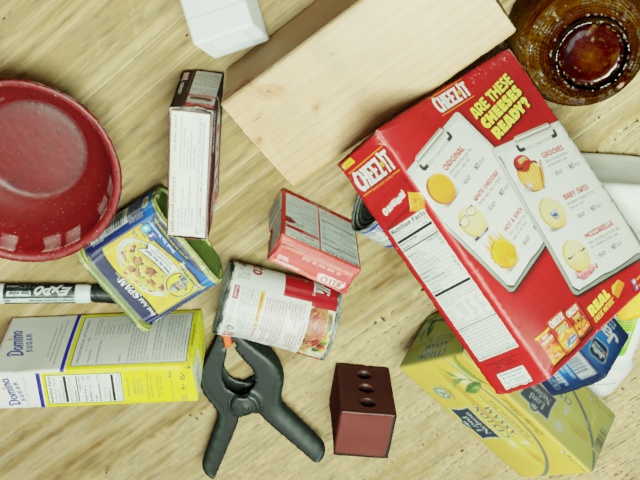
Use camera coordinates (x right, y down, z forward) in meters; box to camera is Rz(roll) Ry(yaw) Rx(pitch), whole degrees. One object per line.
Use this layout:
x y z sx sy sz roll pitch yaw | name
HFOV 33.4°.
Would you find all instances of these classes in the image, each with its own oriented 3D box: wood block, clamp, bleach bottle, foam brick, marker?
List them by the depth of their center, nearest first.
0.034 -0.145 0.817 0.206 0.091 0.090 -35 114 16 | wood block
0.240 0.049 0.943 0.102 0.068 0.251 4 121 0 | bleach bottle
-0.237 0.048 0.956 0.121 0.020 0.020 0 118 -1 | marker
0.039 0.157 0.988 0.053 0.078 0.051 5 117 -6 | foam brick
-0.077 0.155 1.007 0.120 0.039 0.171 -20 111 4 | clamp

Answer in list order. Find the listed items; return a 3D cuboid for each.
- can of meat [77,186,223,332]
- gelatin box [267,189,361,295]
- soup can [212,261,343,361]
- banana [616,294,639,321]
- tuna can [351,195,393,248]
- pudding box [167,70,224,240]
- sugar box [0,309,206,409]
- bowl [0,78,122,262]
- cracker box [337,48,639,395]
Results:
-0.144 0.015 0.920 0.084 0.057 0.102 -32 115 13 | can of meat
-0.006 0.001 0.895 0.073 0.089 0.030 24 115 -14 | gelatin box
-0.038 0.062 0.940 0.102 0.068 0.069 14 117 -8 | soup can
0.302 -0.015 0.857 0.069 0.037 0.198 17 114 3 | banana
0.063 -0.037 0.878 0.033 0.086 0.086 29 114 -17 | tuna can
-0.100 -0.069 0.855 0.039 0.090 0.113 2 118 -2 | pudding box
-0.194 0.105 0.947 0.176 0.093 0.048 -4 118 2 | sugar box
-0.240 -0.064 0.875 0.162 0.055 0.162 0 118 -1 | bowl
0.138 -0.015 0.809 0.214 0.163 0.072 55 145 1 | cracker box
